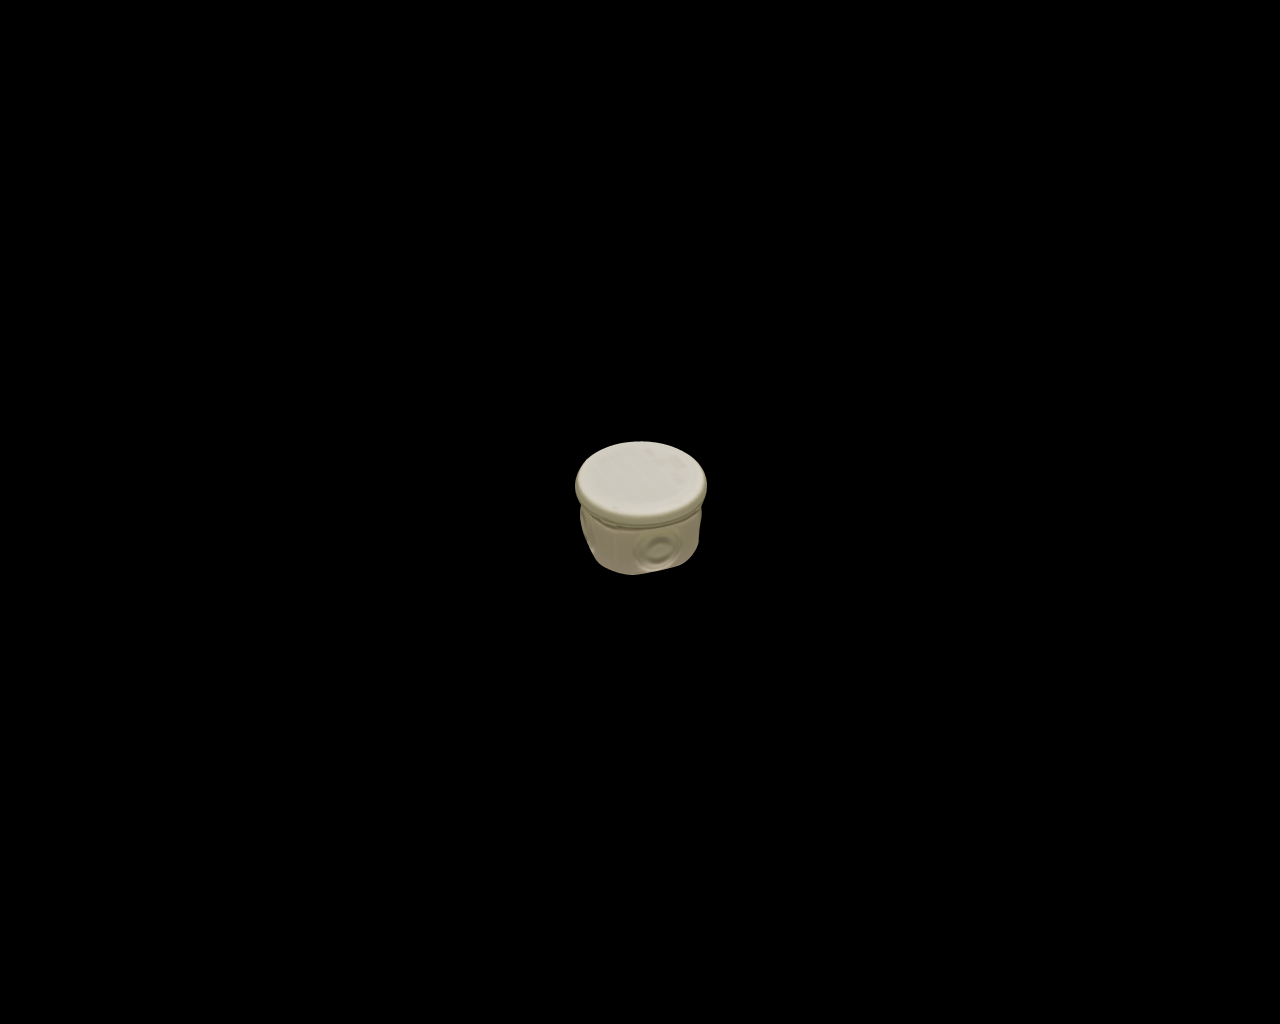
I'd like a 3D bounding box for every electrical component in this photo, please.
[{"bbox_3d":[0.001,-0.003,0.650,0.080,0.050,0.080,0,38,0],"label":"electrical component"}]
